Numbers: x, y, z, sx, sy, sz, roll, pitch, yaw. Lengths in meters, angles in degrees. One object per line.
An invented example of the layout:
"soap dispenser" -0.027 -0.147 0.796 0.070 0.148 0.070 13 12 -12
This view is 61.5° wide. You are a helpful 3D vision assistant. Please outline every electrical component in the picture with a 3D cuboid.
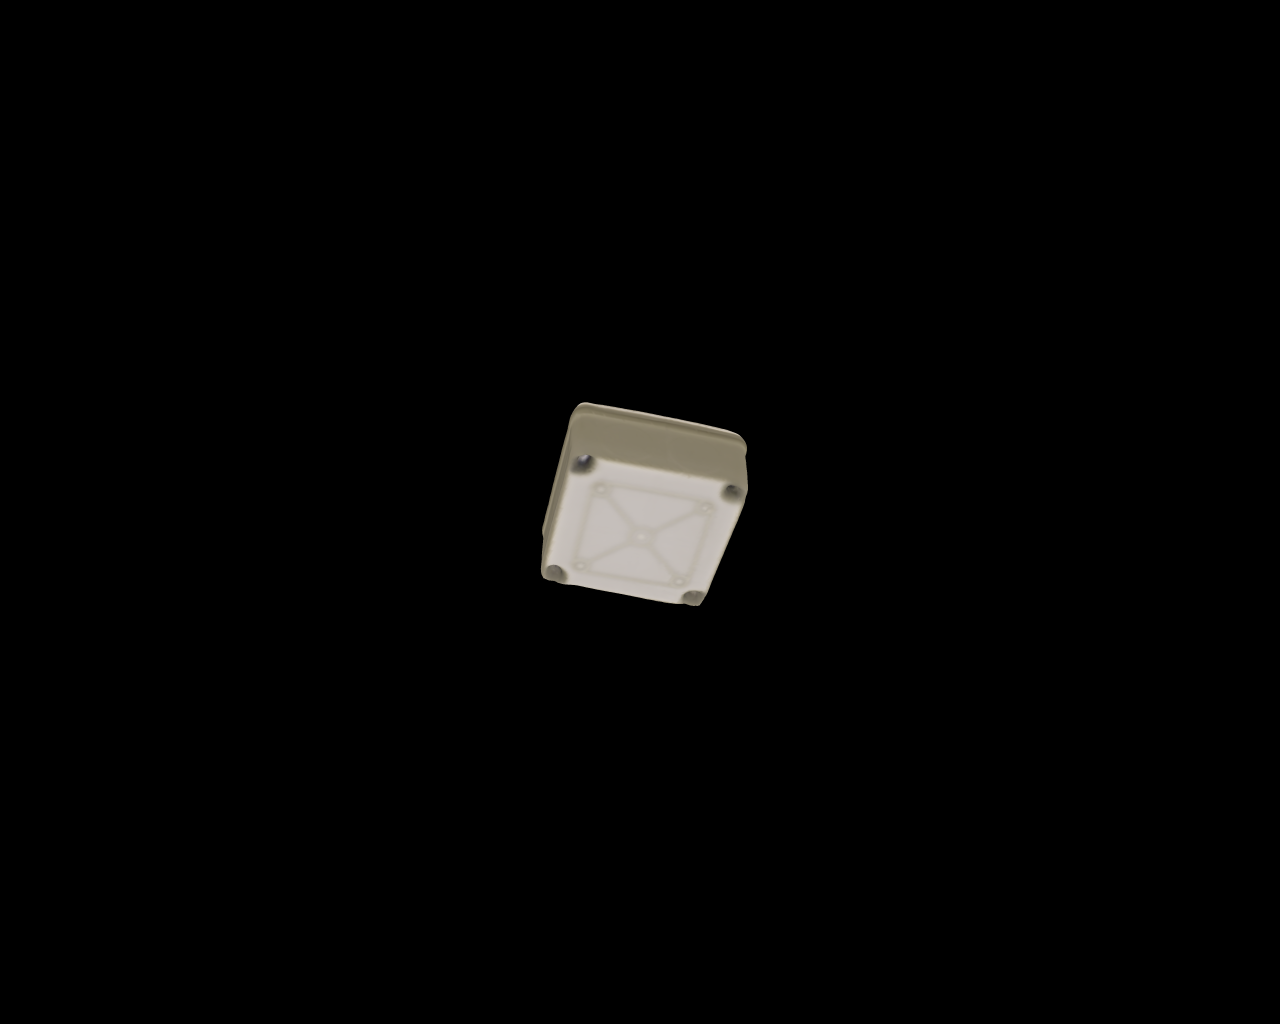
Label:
"electrical component" 0.001 -0.003 0.650 0.109 0.108 0.056 11 40 -9
